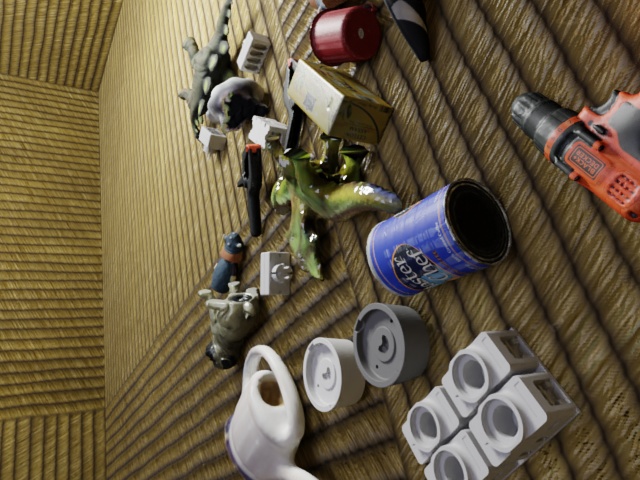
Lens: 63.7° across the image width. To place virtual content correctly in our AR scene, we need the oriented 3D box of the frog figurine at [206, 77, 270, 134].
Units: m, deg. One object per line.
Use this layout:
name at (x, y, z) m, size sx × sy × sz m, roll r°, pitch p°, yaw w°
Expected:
frog figurine at (-0.198, -0.317, 1.185) m, size 0.137 × 0.121 × 0.162 m, roll -43°, pitch 32°, yaw 3°

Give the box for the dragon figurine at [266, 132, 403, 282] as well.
dragon figurine at (0.003, -0.044, 0.868) m, size 0.417 × 0.123 × 0.238 m, roll -133°, pitch 38°, yaw -52°

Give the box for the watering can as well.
watering can at (-0.077, 0.356, 0.898) m, size 0.355 × 0.104 × 0.220 m, roll 60°, pitch 135°, yaw 41°
